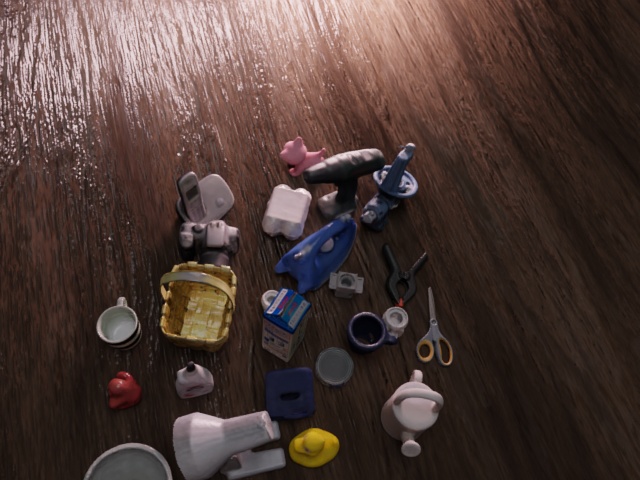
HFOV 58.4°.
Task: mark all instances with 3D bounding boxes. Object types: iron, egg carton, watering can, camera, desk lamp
[{"bbox_3d":[0.013,0.005,1.388,0.118,0.141,0.259,40,63,15],"label":"iron"},{"bbox_3d":[-0.085,-0.072,1.461,0.107,0.069,0.150,13,59,0],"label":"egg carton"},{"bbox_3d":[0.195,0.354,1.180,0.101,0.194,0.172,-6,61,-11],"label":"watering can"},{"bbox_3d":[-0.266,0.027,1.361,0.143,0.101,0.137,3,60,-6],"label":"camera"},{"bbox_3d":[-0.168,0.389,1.099,0.203,0.213,0.118,-10,62,-13],"label":"desk lamp"}]

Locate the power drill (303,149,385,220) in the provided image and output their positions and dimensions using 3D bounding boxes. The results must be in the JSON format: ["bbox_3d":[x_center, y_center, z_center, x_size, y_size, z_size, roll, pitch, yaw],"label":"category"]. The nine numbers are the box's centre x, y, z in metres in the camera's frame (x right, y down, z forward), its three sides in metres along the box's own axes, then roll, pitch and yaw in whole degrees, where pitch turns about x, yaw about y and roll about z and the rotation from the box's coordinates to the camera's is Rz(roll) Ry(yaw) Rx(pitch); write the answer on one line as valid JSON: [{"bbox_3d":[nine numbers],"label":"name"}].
[{"bbox_3d":[0.052,-0.142,1.440,0.230,0.208,0.075,-25,66,-20],"label":"power drill"}]

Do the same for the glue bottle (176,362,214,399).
[{"bbox_3d":[-0.260,0.281,1.172,0.078,0.173,0.037,-14,63,-15],"label":"glue bottle"}]

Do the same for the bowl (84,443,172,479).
[{"bbox_3d":[-0.364,0.483,1.099,0.167,0.075,0.167,3,60,-6],"label":"bowl"}]

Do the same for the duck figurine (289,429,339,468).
[{"bbox_3d":[-0.010,0.421,1.176,0.104,0.086,0.077,-2,60,-9],"label":"duck figurine"}]

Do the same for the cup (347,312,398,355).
[{"bbox_3d":[0.113,0.225,1.301,0.117,0.095,0.092,16,59,2],"label":"cup"}]

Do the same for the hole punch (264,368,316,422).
[{"bbox_3d":[-0.063,0.330,1.219,0.109,0.091,0.101,-4,61,-10],"label":"hole punch"}]

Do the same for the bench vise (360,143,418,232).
[{"bbox_3d":[0.187,-0.129,1.444,0.121,0.220,0.207,17,59,3],"label":"bench vise"}]

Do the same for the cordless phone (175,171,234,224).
[{"bbox_3d":[-0.284,-0.116,1.393,0.094,0.185,0.148,36,62,13],"label":"cordless phone"}]

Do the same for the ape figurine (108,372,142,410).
[{"bbox_3d":[-0.410,0.310,1.183,0.076,0.092,0.078,25,60,7],"label":"ape figurine"}]

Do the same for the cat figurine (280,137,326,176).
[{"bbox_3d":[-0.046,-0.226,1.528,0.128,0.118,0.067,-1,60,-8],"label":"cat figurine"}]
